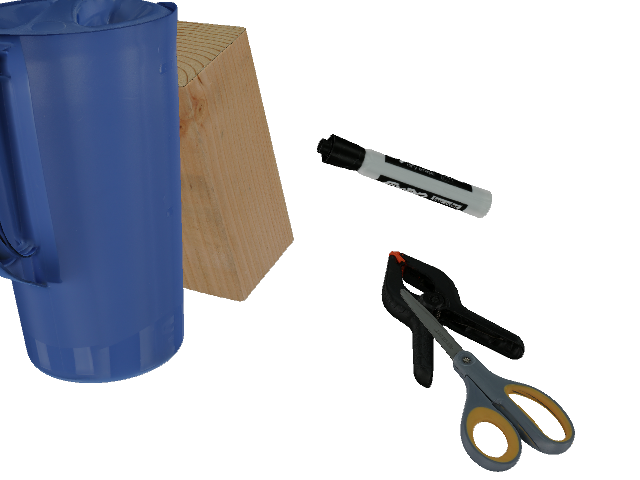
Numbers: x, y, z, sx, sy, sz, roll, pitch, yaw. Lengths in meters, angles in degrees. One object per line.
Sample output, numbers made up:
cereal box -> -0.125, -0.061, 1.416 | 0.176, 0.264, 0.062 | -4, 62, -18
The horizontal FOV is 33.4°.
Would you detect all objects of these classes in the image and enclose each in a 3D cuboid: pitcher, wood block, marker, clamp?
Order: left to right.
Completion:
pitcher -> -0.157, -0.031, 0.688 | 0.149, 0.243, 0.145 | -8, 23, -16
wood block -> -0.097, -0.063, 0.865 | 0.090, 0.206, 0.090 | 12, 44, 29
marker -> 0.054, -0.041, 0.682 | 0.121, 0.020, 0.020 | 18, -6, -18
clamp -> 0.123, 0.073, 1.068 | 0.120, 0.039, 0.171 | -3, 44, -22

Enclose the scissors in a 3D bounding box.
scissors -> 0.111, 0.115, 0.866 | 0.202, 0.016, 0.096 | 35, 52, 30
